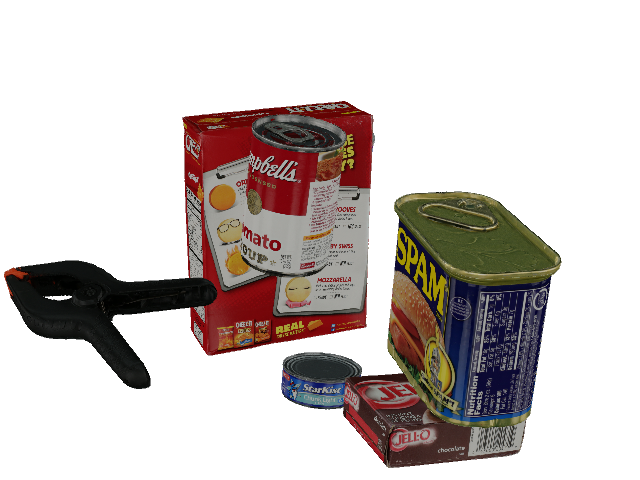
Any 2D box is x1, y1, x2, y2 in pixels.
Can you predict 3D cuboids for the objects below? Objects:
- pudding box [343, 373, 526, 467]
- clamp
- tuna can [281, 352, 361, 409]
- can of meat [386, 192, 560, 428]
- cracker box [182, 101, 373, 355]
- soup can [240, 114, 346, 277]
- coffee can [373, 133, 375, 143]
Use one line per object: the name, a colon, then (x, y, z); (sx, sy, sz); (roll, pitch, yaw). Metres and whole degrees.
pudding box: (0.084, 0.131, 0.805); (0.113, 0.039, 0.090); (0, 17, -21)
clamp: (-0.171, 0.050, 0.859); (0.172, 0.039, 0.120); (23, 38, 23)
tuna can: (0.001, 0.151, 1.149); (0.086, 0.034, 0.086); (5, 14, -1)
can of meat: (0.071, 0.032, 0.529); (0.057, 0.084, 0.102); (-3, 24, -15)
cracker box: (-0.040, -0.013, 0.989); (0.164, 0.214, 0.072); (-8, 22, -22)
soup can: (-0.021, -0.033, 0.776); (0.068, 0.102, 0.068); (6, 25, -3)
coffee can: (0.008, -0.070, 1.322); (0.103, 0.140, 0.103); (5, 28, -3)
